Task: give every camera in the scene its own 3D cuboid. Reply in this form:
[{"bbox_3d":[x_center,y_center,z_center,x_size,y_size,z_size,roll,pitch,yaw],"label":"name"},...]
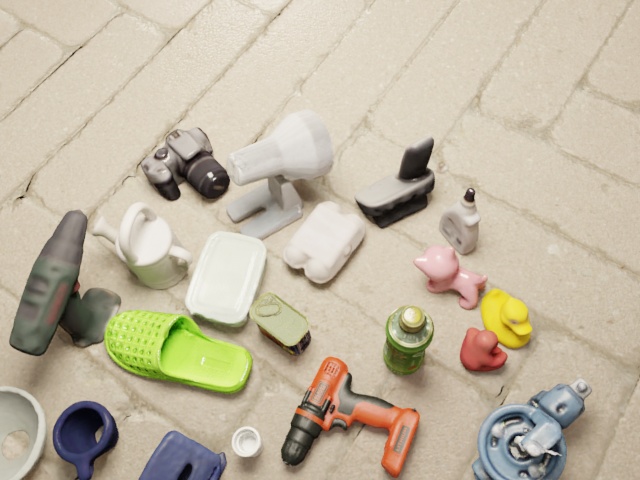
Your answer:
[{"bbox_3d":[-0.252,-0.137,1.108,0.143,0.101,0.136,-41,69,-15],"label":"camera"}]

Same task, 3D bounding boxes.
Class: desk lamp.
[{"bbox_3d":[-0.078,-0.114,1.022,0.203,0.214,0.117,-32,66,-11],"label":"desk lamp"}]

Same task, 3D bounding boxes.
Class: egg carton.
[{"bbox_3d":[0.010,0.004,1.041,0.107,0.069,0.150,30,70,17],"label":"egg carton"}]

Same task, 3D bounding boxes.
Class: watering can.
[{"bbox_3d":[-0.308,0.006,0.991,0.173,0.194,0.101,-4,64,2],"label":"watering can"}]

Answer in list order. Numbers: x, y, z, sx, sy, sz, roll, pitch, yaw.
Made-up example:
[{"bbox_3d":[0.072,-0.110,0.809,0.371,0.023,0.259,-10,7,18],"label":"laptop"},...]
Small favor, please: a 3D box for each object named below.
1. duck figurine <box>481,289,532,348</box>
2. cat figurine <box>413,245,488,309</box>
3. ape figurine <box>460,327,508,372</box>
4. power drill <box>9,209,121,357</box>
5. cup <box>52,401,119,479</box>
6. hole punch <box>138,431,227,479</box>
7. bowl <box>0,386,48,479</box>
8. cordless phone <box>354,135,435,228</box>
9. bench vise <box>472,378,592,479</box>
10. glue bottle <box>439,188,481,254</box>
[{"bbox_3d":[0.316,0.123,0.956,0.077,0.086,0.104,-24,65,-7],"label":"duck figurine"},{"bbox_3d":[0.224,0.053,0.977,0.127,0.118,0.067,22,68,14],"label":"cat figurine"},{"bbox_3d":[0.266,0.174,0.931,0.076,0.092,0.077,-24,65,-7],"label":"ape figurine"},{"bbox_3d":[-0.413,0.089,0.950,0.075,0.208,0.230,13,66,10],"label":"power drill"},{"bbox_3d":[-0.355,0.319,0.900,0.091,0.095,0.117,-13,64,-2],"label":"cup"},{"bbox_3d":[-0.209,0.358,0.875,0.101,0.091,0.109,24,68,14],"label":"hole punch"},{"bbox_3d":[-0.509,0.325,0.918,0.167,0.075,0.167,-1,64,3],"label":"bowl"},{"bbox_3d":[0.137,-0.115,1.025,0.148,0.185,0.094,-30,66,-10],"label":"cordless phone"},{"bbox_3d":[0.306,0.261,0.816,0.121,0.220,0.208,29,70,16],"label":"bench vise"},{"bbox_3d":[0.248,-0.041,0.990,0.037,0.173,0.078,-31,66,-10],"label":"glue bottle"}]
